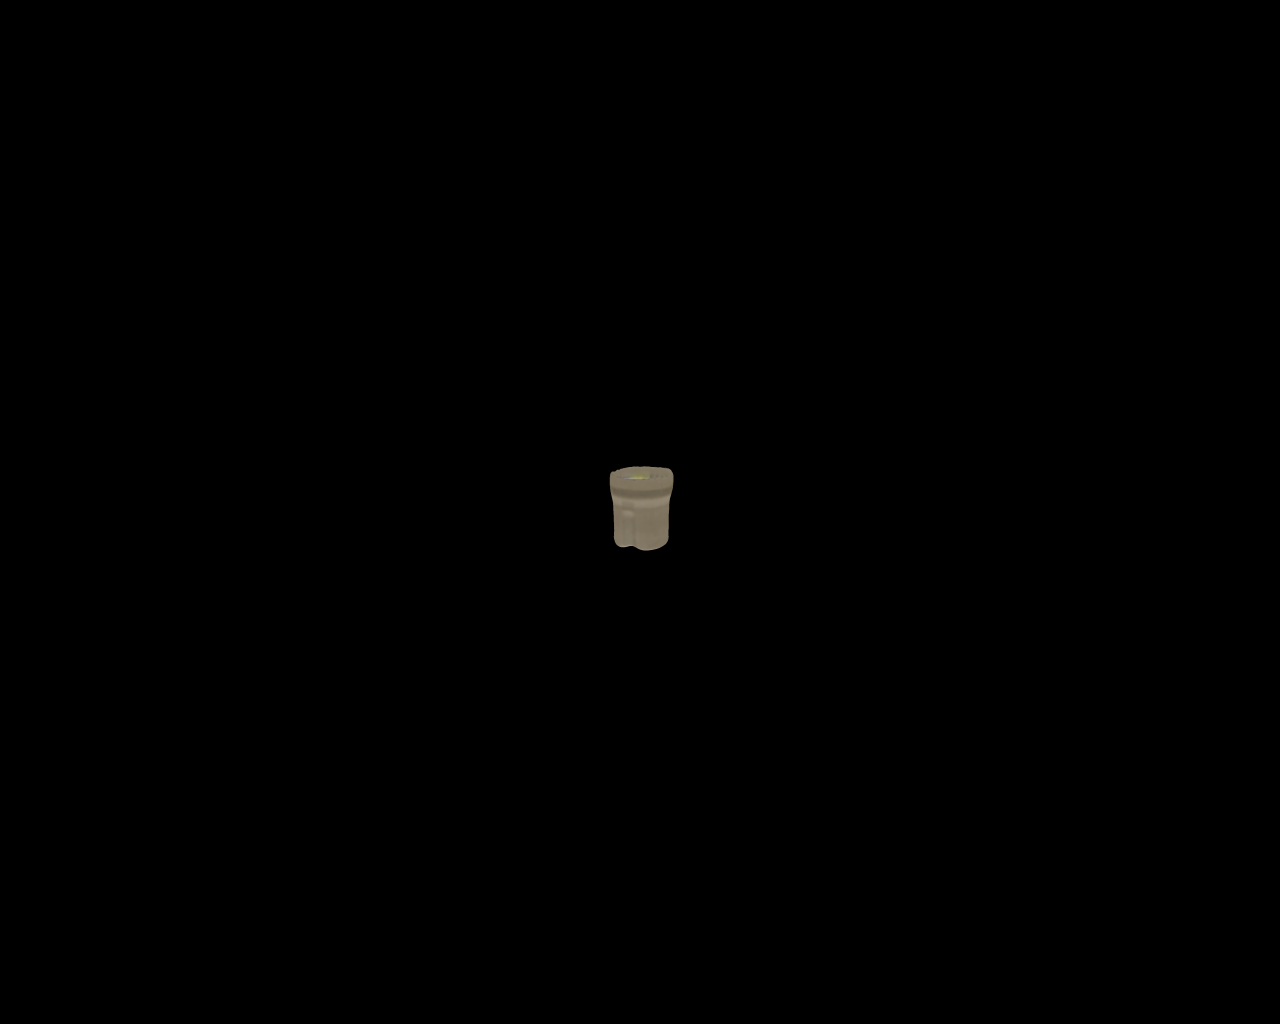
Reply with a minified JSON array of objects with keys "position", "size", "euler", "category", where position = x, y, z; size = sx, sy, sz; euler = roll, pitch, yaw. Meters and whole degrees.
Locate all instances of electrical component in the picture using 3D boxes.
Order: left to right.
[{"position":[0.001,-0.003,0.650],"size":[0.040,0.046,0.040],"euler":[0,14,0],"category":"electrical component"}]
